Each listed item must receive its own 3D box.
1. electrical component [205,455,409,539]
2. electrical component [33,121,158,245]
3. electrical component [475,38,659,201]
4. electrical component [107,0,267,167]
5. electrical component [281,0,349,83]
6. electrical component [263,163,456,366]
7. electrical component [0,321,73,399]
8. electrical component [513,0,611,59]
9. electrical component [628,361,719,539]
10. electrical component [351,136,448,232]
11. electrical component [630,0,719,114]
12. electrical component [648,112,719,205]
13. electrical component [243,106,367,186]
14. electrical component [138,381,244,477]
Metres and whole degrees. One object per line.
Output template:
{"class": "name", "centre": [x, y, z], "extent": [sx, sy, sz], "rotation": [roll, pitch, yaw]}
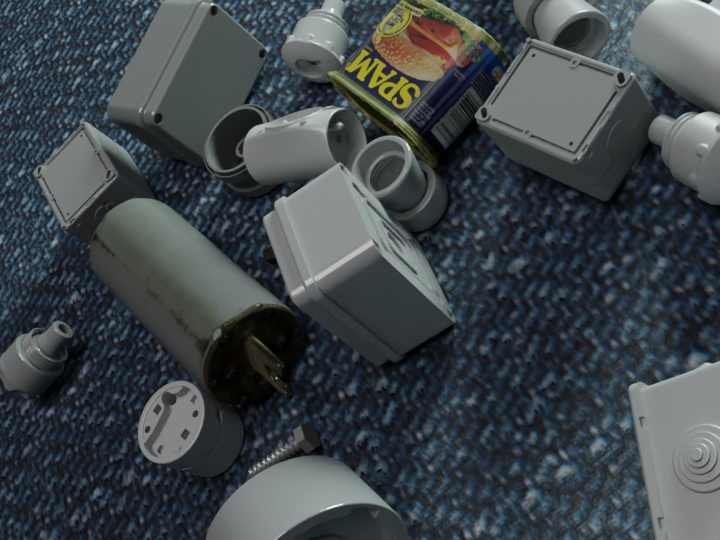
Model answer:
{"class": "electrical component", "centre": [-0.034, 0.153, 0.596], "extent": [0.108, 0.108, 0.060], "rotation": [-49, 43, 3]}
{"class": "electrical component", "centre": [-0.210, -0.067, 0.860], "extent": [0.062, 0.061, 0.096], "rotation": [-44, 50, 7]}
{"class": "electrical component", "centre": [0.121, -0.090, 0.644], "extent": [0.096, 0.061, 0.061], "rotation": [32, 86, 41]}
{"class": "electrical component", "centre": [-0.133, -0.146, 0.837], "extent": [0.057, 0.078, 0.113], "rotation": [15, 76, 42]}
{"class": "electrical component", "centre": [-0.028, -0.175, 0.803], "extent": [0.048, 0.048, 0.062], "rotation": [2, 62, 35]}
{"class": "electrical component", "centre": [0.000, 0.000, 0.646], "extent": [0.057, 0.113, 0.078], "rotation": [-33, 52, 13]}
{"class": "electrical component", "centre": [-0.245, 0.065, 0.822], "extent": [0.062, 0.043, 0.043], "rotation": [-45, 49, 19]}
{"class": "electrical component", "centre": [0.128, -0.162, 0.688], "extent": [0.045, 0.045, 0.055], "rotation": [-35, 51, 14]}
{"class": "electrical component", "centre": [0.172, 0.096, 0.488], "extent": [0.048, 0.100, 0.099], "rotation": [-27, 53, 36]}
{"class": "electrical component", "centre": [0.027, -0.054, 0.694], "extent": [0.045, 0.055, 0.045], "rotation": [-16, 58, 27]}
{"class": "electrical component", "centre": [0.210, -0.136, 0.618], "extent": [0.079, 0.043, 0.077], "rotation": [-46, 49, 5]}
{"class": "electrical component", "centre": [0.188, -0.068, 0.598], "extent": [0.048, 0.048, 0.062], "rotation": [-51, 42, 2]}
{"class": "electrical component", "centre": [-0.028, -0.091, 0.749], "extent": [0.077, 0.044, 0.079], "rotation": [-5, 21, 39]}
{"class": "electrical component", "centre": [-0.110, 0.106, 0.709], "extent": [0.055, 0.047, 0.055], "rotation": [-16, 58, 27]}
